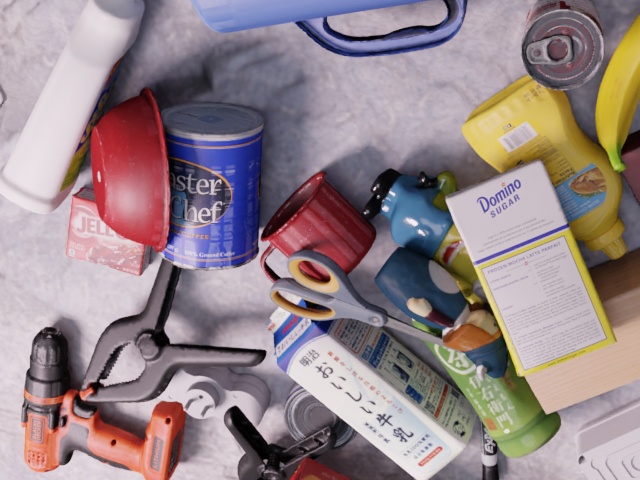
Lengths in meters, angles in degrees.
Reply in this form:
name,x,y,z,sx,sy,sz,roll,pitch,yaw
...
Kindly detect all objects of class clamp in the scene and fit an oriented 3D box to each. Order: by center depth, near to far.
name,x,y,z,sx,sy,sz,roll,pitch,yaw
clamp,-0.177,0.100,1.137,0.210,0.036,0.164,-30,80,16
clamp,-0.059,0.238,1.168,0.120,0.039,0.172,22,135,0

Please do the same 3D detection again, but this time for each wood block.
name,x,y,z,sx,sy,sz,roll,pitch,yaw
wood block,0.291,0.075,1.020,0.206,0.090,0.091,-26,105,21

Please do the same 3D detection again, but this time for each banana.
name,x,y,z,sx,sy,sz,roll,pitch,yaw
banana,0.289,-0.159,0.936,0.037,0.070,0.198,8,111,-39

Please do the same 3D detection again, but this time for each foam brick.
name,x,y,z,sx,sy,sz,roll,pitch,yaw
foam brick,0.310,-0.062,0.978,0.051,0.053,0.078,-27,103,22

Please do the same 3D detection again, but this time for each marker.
name,x,y,z,sx,sy,sz,roll,pitch,yaw
marker,0.180,0.211,1.142,0.020,0.020,0.121,-1,112,13

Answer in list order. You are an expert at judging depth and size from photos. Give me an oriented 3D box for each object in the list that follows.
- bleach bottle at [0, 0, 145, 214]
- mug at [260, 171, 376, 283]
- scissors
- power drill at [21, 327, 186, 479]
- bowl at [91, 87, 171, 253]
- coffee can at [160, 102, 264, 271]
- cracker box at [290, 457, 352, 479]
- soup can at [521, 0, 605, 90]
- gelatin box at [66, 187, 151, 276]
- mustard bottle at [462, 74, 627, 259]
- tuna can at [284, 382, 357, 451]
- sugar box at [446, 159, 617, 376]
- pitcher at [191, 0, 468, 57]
name,x,y,z,sx,sy,sz,roll,pitch,yaw
bleach bottle,-0.233,-0.151,1.038,0.068,0.102,0.251,29,117,-5
mug,-0.007,0.001,1.055,0.081,0.093,0.117,43,99,-12
scissors,0.048,0.058,1.021,0.202,0.016,0.096,11,136,13
power drill,-0.249,0.198,1.218,0.188,0.057,0.184,13,115,9
bowl,-0.187,-0.065,1.030,0.055,0.162,0.162,-6,115,-19
coffee can,-0.108,-0.054,1.050,0.103,0.102,0.140,8,114,10
cracker box,0.013,0.345,1.174,0.164,0.072,0.214,26,136,-1
soup can,0.210,-0.176,0.924,0.068,0.102,0.068,5,113,11
gelatin box,-0.223,-0.009,1.137,0.089,0.030,0.073,16,115,6
mustard bottle,0.224,-0.059,0.994,0.096,0.058,0.191,-32,102,33
tuna can,0.004,0.187,1.165,0.086,0.033,0.086,5,114,11
sugar box,0.188,0.025,0.956,0.093,0.048,0.176,-22,91,8
pitcher,0.009,-0.246,0.932,0.243,0.144,0.149,-8,72,20
